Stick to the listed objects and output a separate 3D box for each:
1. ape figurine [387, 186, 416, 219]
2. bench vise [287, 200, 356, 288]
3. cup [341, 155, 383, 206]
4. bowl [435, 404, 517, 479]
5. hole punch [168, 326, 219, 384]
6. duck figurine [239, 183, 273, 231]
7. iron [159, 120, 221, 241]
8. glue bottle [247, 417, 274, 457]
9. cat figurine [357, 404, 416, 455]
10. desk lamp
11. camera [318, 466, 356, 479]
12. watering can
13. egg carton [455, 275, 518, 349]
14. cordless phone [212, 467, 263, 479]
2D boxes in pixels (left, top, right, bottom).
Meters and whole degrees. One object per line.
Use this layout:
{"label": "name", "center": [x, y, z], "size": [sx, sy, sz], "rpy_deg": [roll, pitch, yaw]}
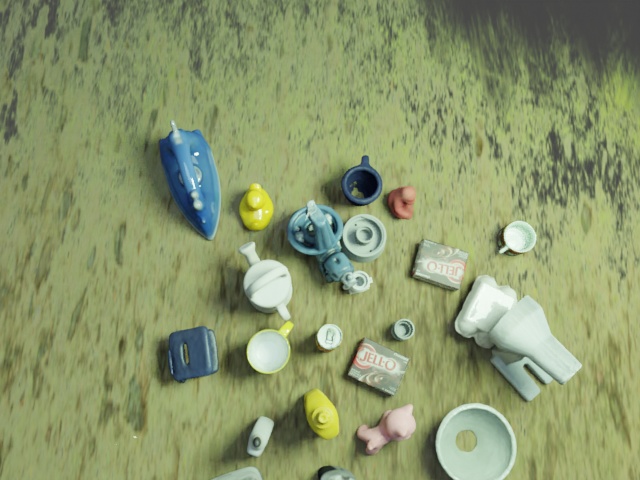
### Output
{"label": "ape figurine", "center": [0.193, -0.093, 1.304], "size": [0.076, 0.092, 0.078], "rpy_deg": [37, 78, 6]}
{"label": "bench vise", "center": [0.019, -0.005, 1.209], "size": [0.207, 0.220, 0.121], "rpy_deg": [38, 78, 6]}
{"label": "cup", "center": [0.092, -0.126, 1.305], "size": [0.091, 0.095, 0.118], "rpy_deg": [7, 77, -1]}
{"label": "bowl", "center": [0.318, 0.427, 1.200], "size": [0.167, 0.075, 0.167], "rpy_deg": [1, 77, -3]}
{"label": "hole punch", "center": [-0.270, 0.241, 1.203], "size": [0.101, 0.091, 0.108], "rpy_deg": [-9, 78, -5]}
{"label": "duck figurine", "center": [-0.145, -0.077, 1.286], "size": [0.077, 0.086, 0.104], "rpy_deg": [0, 77, -3]}
{"label": "iron", "center": [-0.282, -0.134, 1.263], "size": [0.118, 0.141, 0.258], "rpy_deg": [-18, 79, -7]}
{"label": "glue bottle", "center": [-0.121, 0.395, 1.133], "size": [0.037, 0.173, 0.078], "rpy_deg": [19, 77, 2]}
{"label": "cat figurine", "center": [0.144, 0.392, 1.176], "size": [0.128, 0.118, 0.067], "rpy_deg": [-32, 80, -9]}
{"label": "desk lamp", "center": [0.433, 0.225, 1.181], "size": [0.118, 0.213, 0.203], "rpy_deg": [-40, 82, -10]}
{"label": "camera", "center": [-0.008, 0.526, 1.146], "size": [0.137, 0.101, 0.143], "rpy_deg": [15, 77, 1]}
{"label": "watering can", "center": [-0.114, 0.088, 1.194], "size": [0.173, 0.194, 0.101], "rpy_deg": [37, 78, 6]}
{"label": "egg carton", "center": [0.368, 0.159, 1.267], "size": [0.107, 0.069, 0.150], "rpy_deg": [28, 77, 4]}
{"label": "cordless phone", "center": [-0.178, 0.509, 1.098], "size": [0.147, 0.185, 0.094], "rpy_deg": [-20, 79, -7]}
